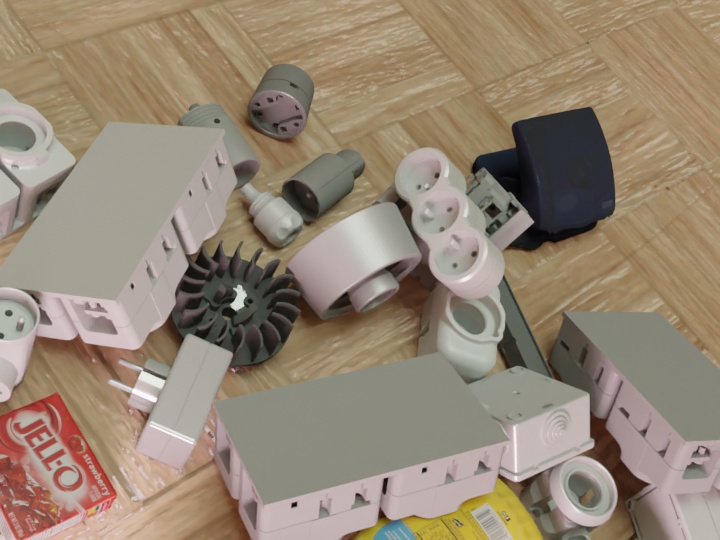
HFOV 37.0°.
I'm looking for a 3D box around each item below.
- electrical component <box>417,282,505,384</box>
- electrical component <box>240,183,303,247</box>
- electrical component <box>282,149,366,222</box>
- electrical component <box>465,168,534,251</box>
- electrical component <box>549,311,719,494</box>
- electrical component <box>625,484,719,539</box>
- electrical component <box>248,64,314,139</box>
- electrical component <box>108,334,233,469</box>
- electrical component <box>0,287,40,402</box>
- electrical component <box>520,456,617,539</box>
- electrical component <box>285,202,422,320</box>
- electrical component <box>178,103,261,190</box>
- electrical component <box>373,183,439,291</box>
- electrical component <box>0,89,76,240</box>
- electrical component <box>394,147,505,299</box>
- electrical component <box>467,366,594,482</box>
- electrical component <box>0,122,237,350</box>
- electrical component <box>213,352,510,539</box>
[{"bbox_3d":[0.086,0.050,0.915,0.054,0.059,0.095,19,51,-12],"label":"electrical component"},{"bbox_3d":[-0.079,-0.050,0.927,0.061,0.035,0.035,45,51,12],"label":"electrical component"},{"bbox_3d":[-0.028,-0.081,0.967,0.043,0.043,0.081,43,50,8],"label":"electrical component"},{"bbox_3d":[0.119,-0.057,0.972,0.063,0.042,0.081,47,10,-10],"label":"electrical component"},{"bbox_3d":[0.252,0.109,0.908,0.105,0.060,0.186,2,29,-24],"label":"electrical component"},{"bbox_3d":[0.271,0.220,0.879,0.061,0.061,0.096,2,56,-24],"label":"electrical component"},{"bbox_3d":[-0.071,-0.157,0.994,0.055,0.055,0.047,23,47,-8],"label":"electrical component"},{"bbox_3d":[-0.146,0.088,0.789,0.076,0.047,0.083,25,50,-7],"label":"electrical component"},{"bbox_3d":[-0.252,0.064,0.737,0.043,0.077,0.079,18,51,-13],"label":"electrical component"},{"bbox_3d":[0.169,0.183,0.860,0.058,0.057,0.078,-3,58,-26],"label":"electrical component"},{"bbox_3d":[0.000,0.000,0.883,0.108,0.108,0.060,-23,75,-35],"label":"electrical component"},{"bbox_3d":[-0.126,-0.114,0.944,0.043,0.043,0.081,-22,68,-35],"label":"electrical component"},{"bbox_3d":[0.054,-0.036,0.968,0.089,0.050,0.055,39,50,5],"label":"electrical component"},{"bbox_3d":[-0.325,-0.111,0.839,0.186,0.060,0.105,43,50,9],"label":"electrical component"},{"bbox_3d":[0.082,-0.034,0.910,0.074,0.052,0.138,37,26,-53],"label":"electrical component"},{"bbox_3d":[0.126,0.119,0.861,0.100,0.048,0.100,-16,21,-33],"label":"electrical component"},{"bbox_3d":[-0.179,-0.029,0.817,0.105,0.060,0.186,6,47,20],"label":"electrical component"},{"bbox_3d":[-0.002,0.132,0.783,0.186,0.060,0.105,-10,37,-23],"label":"electrical component"}]
